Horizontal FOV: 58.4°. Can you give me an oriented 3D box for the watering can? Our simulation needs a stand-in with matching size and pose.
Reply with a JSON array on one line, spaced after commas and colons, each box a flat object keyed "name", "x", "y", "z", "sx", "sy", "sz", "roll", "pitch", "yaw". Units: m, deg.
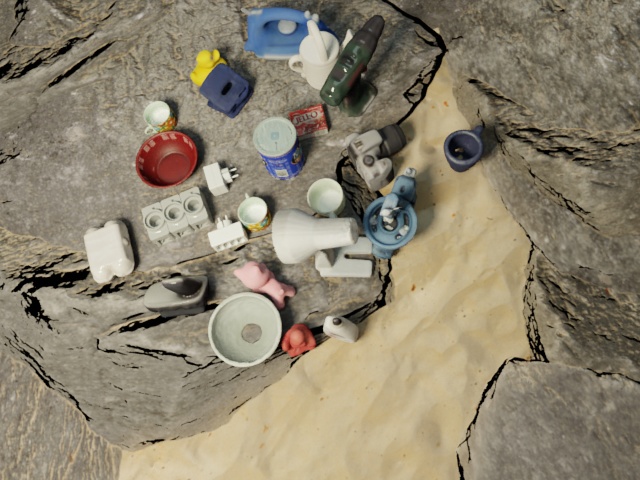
[{"name": "watering can", "x": 0.007, "y": -0.474, "z": 1.429, "sx": 0.173, "sy": 0.194, "sz": 0.100, "roll": -39, "pitch": 72, "yaw": -6}]

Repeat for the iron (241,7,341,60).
[{"name": "iron", "x": -0.078, "y": -0.558, "z": 1.494, "sx": 0.258, "sy": 0.141, "sz": 0.118, "roll": 2, "pitch": 72, "yaw": 8}]

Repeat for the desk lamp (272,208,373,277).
[{"name": "desk lamp", "x": 0.012, "y": 0.005, "z": 1.262, "sx": 0.203, "sy": 0.214, "sz": 0.118, "roll": 0, "pitch": 72, "yaw": 7}]

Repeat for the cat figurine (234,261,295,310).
[{"name": "cat figurine", "x": -0.127, "y": 0.094, "z": 1.301, "sx": 0.127, "sy": 0.118, "sz": 0.067, "roll": 32, "pitch": 78, "yaw": 16}]

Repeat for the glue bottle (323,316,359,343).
[{"name": "glue bottle", "x": 0.040, "y": 0.185, "z": 1.222, "sx": 0.078, "sy": 0.173, "sz": 0.037, "roll": 12, "pitch": 74, "yaw": 11}]

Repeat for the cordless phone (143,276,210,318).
[{"name": "cordless phone", "x": -0.336, "y": 0.111, "z": 1.285, "sx": 0.147, "sy": 0.185, "sz": 0.094, "roll": -11, "pitch": 71, "yaw": 4}]

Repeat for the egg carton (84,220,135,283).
[{"name": "egg carton", "x": -0.510, "y": 0.027, "z": 1.395, "sx": 0.107, "sy": 0.069, "sz": 0.150, "roll": -21, "pitch": 71, "yaw": 0}]

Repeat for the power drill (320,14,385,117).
[{"name": "power drill", "x": 0.086, "y": -0.401, "z": 1.388, "sx": 0.075, "sy": 0.208, "sz": 0.230, "roll": 31, "pitch": 78, "yaw": 16}]

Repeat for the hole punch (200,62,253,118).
[{"name": "hole punch", "x": -0.241, "y": -0.389, "z": 1.486, "sx": 0.101, "sy": 0.091, "sz": 0.109, "roll": 29, "pitch": 78, "yaw": 15}]

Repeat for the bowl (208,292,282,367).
[{"name": "bowl", "x": -0.161, "y": 0.206, "z": 1.292, "sx": 0.167, "sy": 0.075, "sz": 0.167, "roll": -2, "pitch": 72, "yaw": 6}]

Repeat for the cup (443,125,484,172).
[{"name": "cup", "x": 0.343, "y": -0.211, "z": 1.355, "sx": 0.091, "sy": 0.095, "sz": 0.118, "roll": 36, "pitch": 80, "yaw": 16}]

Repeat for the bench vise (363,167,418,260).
[{"name": "bench vise", "x": 0.156, "y": -0.079, "z": 1.269, "sx": 0.121, "sy": 0.220, "sz": 0.207, "roll": 2, "pitch": 72, "yaw": 8}]

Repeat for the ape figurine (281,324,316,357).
[{"name": "ape figurine", "x": -0.048, "y": 0.219, "z": 1.264, "sx": 0.077, "sy": 0.092, "sz": 0.076, "roll": 13, "pitch": 74, "yaw": 11}]

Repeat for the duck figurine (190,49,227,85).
[{"name": "duck figurine", "x": -0.302, "y": -0.465, "z": 1.520, "sx": 0.104, "sy": 0.086, "sz": 0.077, "roll": -35, "pitch": 71, "yaw": -5}]

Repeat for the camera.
[{"name": "camera", "x": 0.145, "y": -0.216, "z": 1.378, "sx": 0.137, "sy": 0.101, "sz": 0.143, "roll": -29, "pitch": 71, "yaw": -3}]
